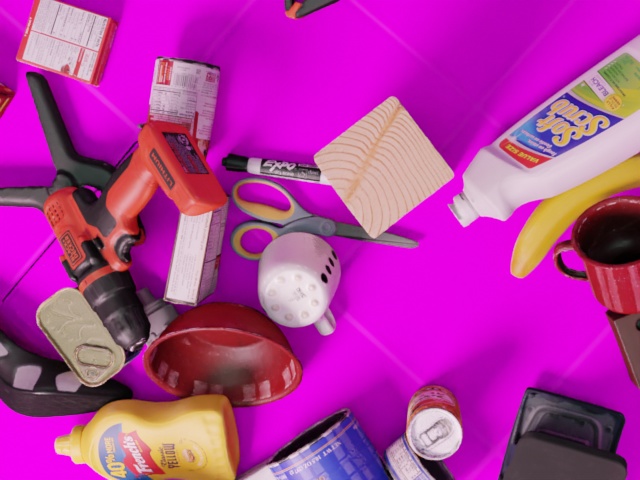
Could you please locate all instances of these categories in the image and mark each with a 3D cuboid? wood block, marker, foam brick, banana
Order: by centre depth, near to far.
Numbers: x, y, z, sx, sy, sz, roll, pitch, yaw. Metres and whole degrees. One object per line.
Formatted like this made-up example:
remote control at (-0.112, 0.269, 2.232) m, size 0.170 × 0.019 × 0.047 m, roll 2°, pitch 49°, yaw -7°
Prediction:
wood block at (0.064, -0.069, 1.004) m, size 0.091 × 0.206 × 0.090 m, roll -37°, pitch 89°, yaw 8°
foam brick at (0.325, 0.102, 1.063) m, size 0.053 × 0.051 × 0.078 m, roll -22°, pitch 91°, yaw 7°
banana at (0.268, -0.035, 1.067) m, size 0.198 × 0.037 × 0.069 m, roll -29°, pitch 88°, yaw 8°
marker at (-0.043, -0.074, 1.110) m, size 0.121 × 0.020 × 0.020 m, roll 8°, pitch 95°, yaw 6°

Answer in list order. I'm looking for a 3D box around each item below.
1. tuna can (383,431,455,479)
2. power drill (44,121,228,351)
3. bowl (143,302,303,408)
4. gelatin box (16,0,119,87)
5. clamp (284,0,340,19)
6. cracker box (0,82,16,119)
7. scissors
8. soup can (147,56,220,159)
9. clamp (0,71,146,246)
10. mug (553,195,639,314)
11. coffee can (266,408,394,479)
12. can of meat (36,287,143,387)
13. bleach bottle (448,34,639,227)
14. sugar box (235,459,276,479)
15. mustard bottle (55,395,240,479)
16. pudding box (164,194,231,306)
tuna can at (0.103, 0.237, 1.081) m, size 0.034 × 0.086 × 0.086 m, roll -42°, pitch 89°, yaw 9°
power drill at (-0.176, -0.010, 1.033) m, size 0.188 × 0.057 × 0.184 m, roll -40°, pitch 73°, yaw 27°
bowl at (-0.096, 0.110, 1.084) m, size 0.162 × 0.162 × 0.055 m, roll -1°, pitch 54°, yaw 7°
gelatin box at (-0.264, -0.209, 1.121) m, size 0.089 × 0.030 × 0.073 m, roll 19°, pitch 95°, yaw 5°
clamp at (0.022, -0.297, 1.078) m, size 0.120 × 0.039 × 0.171 m, roll 23°, pitch 102°, yaw 9°
cracker box at (-0.460, -0.150, 1.126) m, size 0.214 × 0.072 × 0.164 m, roll 35°, pitch 97°, yaw 3°
scissors at (-0.007, 0.001, 1.112) m, size 0.202 × 0.016 × 0.096 m, roll 26°, pitch 98°, yaw 4°
soup can at (-0.142, -0.132, 1.093) m, size 0.068 × 0.068 × 0.102 m, roll 10°, pitch 94°, yaw 6°
clamp at (-0.279, -0.052, 1.129) m, size 0.210 × 0.036 × 0.164 m, roll 42°, pitch 97°, yaw 0°
mug at (0.286, 0.019, 1.036) m, size 0.117 × 0.093 × 0.081 m, roll -6°, pitch 136°, yaw 23°
coffee can at (0.026, 0.257, 1.082) m, size 0.103 × 0.102 × 0.140 m, roll -33°, pitch 89°, yaw 7°
can of meat at (-0.236, 0.095, 1.110) m, size 0.057 × 0.084 × 0.102 m, roll -37°, pitch 89°, yaw 7°
bleach bottle at (0.240, -0.090, 1.042) m, size 0.251 × 0.068 × 0.103 m, roll -35°, pitch 53°, yaw 9°
sugar box at (-0.043, 0.328, 1.124) m, size 0.093 × 0.048 × 0.176 m, roll -33°, pitch 91°, yaw 8°
mustard bottle at (-0.185, 0.212, 1.122) m, size 0.192 × 0.058 × 0.096 m, roll -3°, pitch 120°, yaw 8°
pudding box at (-0.124, 0.005, 1.089) m, size 0.039 × 0.090 × 0.113 m, roll 10°, pitch 95°, yaw 5°
